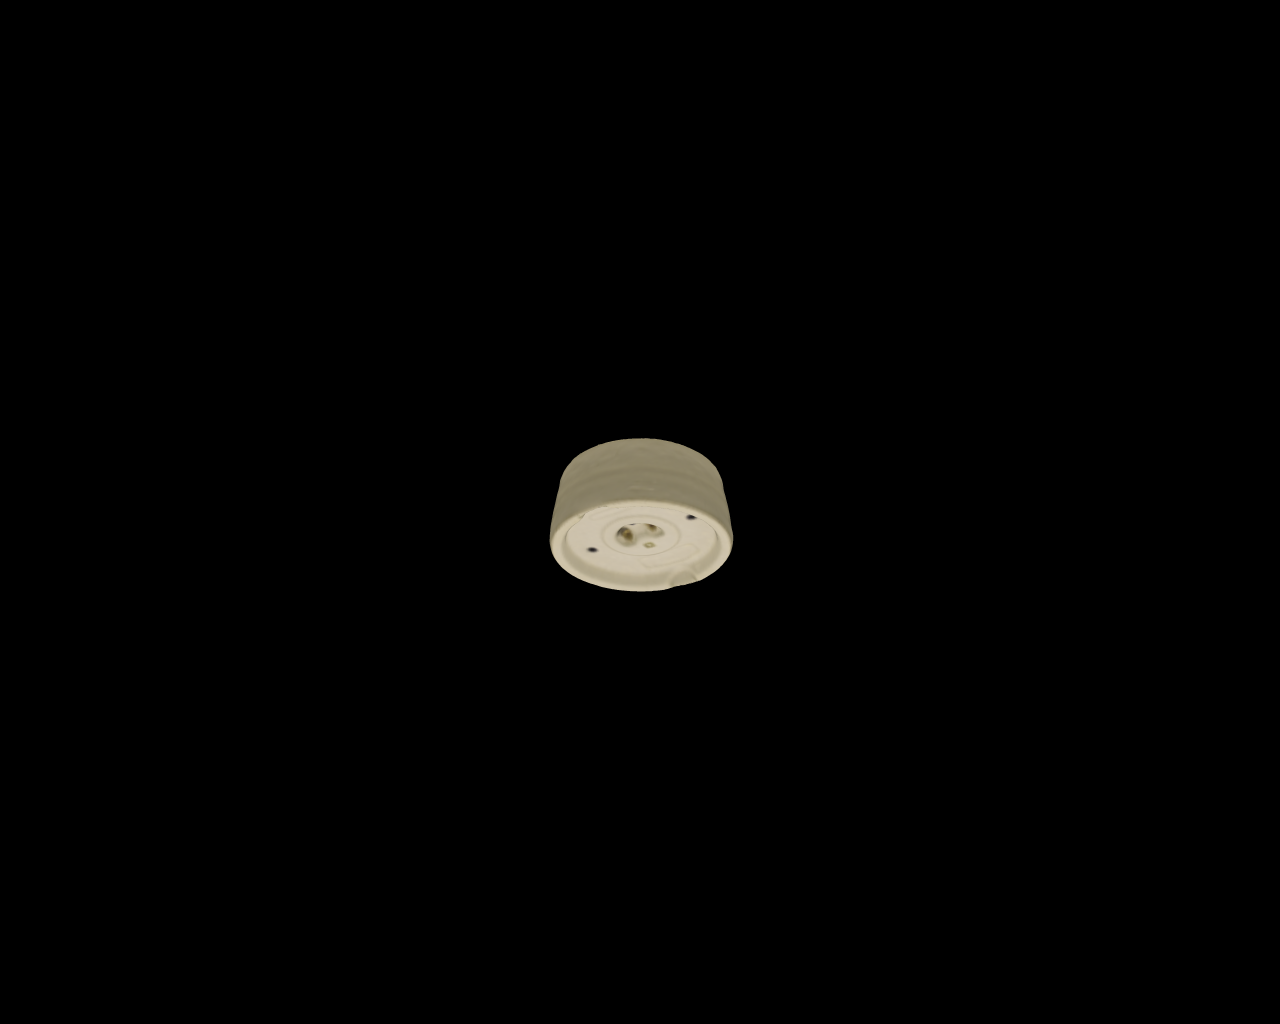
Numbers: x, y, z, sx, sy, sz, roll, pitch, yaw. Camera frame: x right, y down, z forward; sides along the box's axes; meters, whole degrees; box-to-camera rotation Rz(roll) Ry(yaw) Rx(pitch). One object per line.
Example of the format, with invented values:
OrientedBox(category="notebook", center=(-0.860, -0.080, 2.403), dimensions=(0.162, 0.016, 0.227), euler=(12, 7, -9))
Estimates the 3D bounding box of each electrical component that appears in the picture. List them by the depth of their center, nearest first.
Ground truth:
OrientedBox(category="electrical component", center=(0.001, -0.003, 0.650), dimensions=(0.108, 0.060, 0.108), euler=(0, -32, 0))
